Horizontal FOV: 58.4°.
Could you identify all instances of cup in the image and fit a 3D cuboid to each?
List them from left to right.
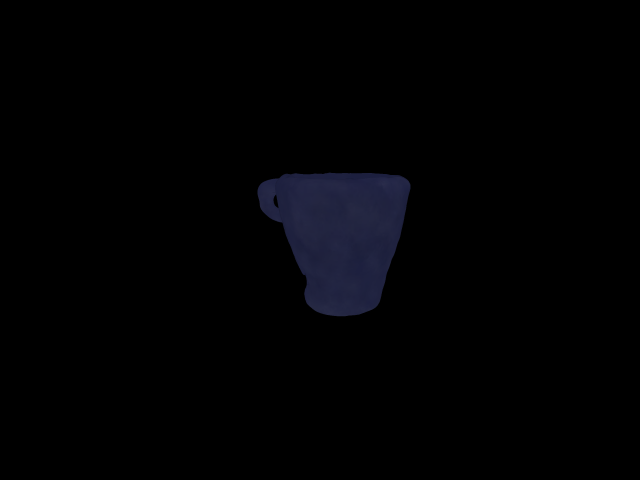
[{"bbox_3d":[0.004,0.001,0.400,0.117,0.095,0.092,6,10,32],"label":"cup"}]
